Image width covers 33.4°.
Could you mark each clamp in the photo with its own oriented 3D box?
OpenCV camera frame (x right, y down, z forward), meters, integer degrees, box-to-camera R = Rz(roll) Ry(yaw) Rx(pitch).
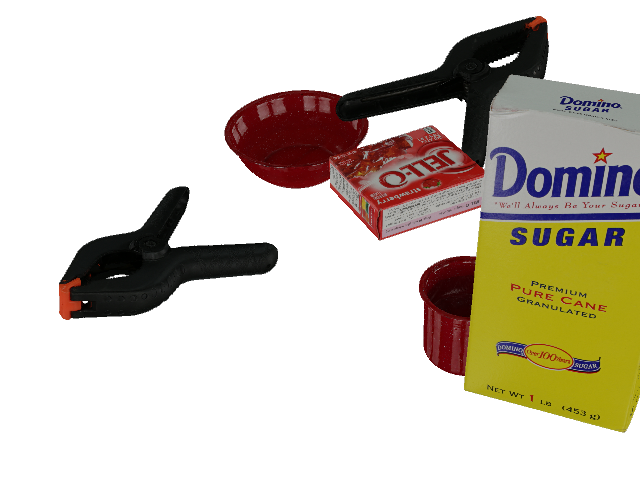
[{"bbox_3d":[0.140,-0.135,0.954,0.209,0.036,0.165,-33,45,-20],"label":"clamp"},{"bbox_3d":[-0.132,0.009,0.820,0.171,0.039,0.120,-18,36,-34],"label":"clamp"}]

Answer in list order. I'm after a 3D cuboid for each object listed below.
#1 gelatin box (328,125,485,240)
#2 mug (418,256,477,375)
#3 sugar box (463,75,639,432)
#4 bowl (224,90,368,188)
[{"bbox_3d":[0.061,-0.042,0.740,0.089,0.030,0.073,-19,40,-19],"label":"gelatin box"},{"bbox_3d":[0.137,0.067,1.029,0.093,0.081,0.117,-9,39,-7],"label":"mug"},{"bbox_3d":[0.128,0.009,0.547,0.093,0.176,0.048,12,36,20],"label":"sugar box"},{"bbox_3d":[-0.026,-0.107,1.206,0.162,0.055,0.162,-3,38,2],"label":"bowl"}]
